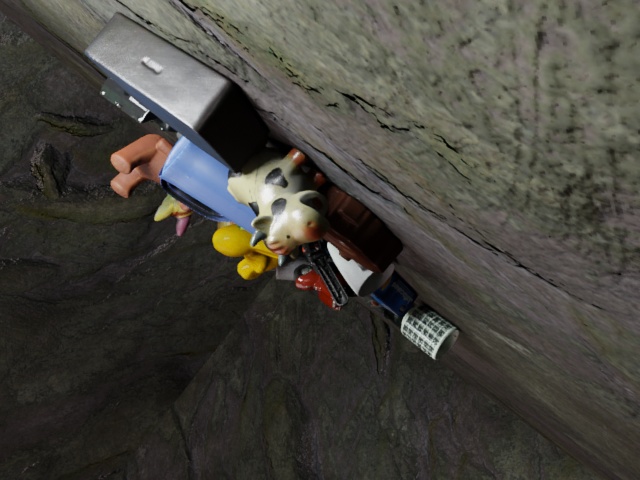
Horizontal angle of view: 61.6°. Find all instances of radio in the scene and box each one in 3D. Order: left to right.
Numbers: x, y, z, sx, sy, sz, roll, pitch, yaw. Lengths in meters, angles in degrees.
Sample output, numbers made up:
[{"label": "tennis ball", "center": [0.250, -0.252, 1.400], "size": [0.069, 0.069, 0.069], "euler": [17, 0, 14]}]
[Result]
[{"label": "radio", "center": [-0.177, -0.183, 0.679], "size": [0.230, 0.073, 0.131], "euler": [37, 176, 25]}]

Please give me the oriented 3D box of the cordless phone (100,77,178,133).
[{"label": "cordless phone", "center": [-0.248, -0.222, 0.885], "size": [0.147, 0.088, 0.184], "euler": [35, -174, 23]}]

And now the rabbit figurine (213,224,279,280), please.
[{"label": "rabbit figurine", "center": [-0.141, 0.013, 1.115], "size": [0.163, 0.122, 0.173], "euler": [-6, 166, 32]}]

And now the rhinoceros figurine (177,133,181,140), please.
[{"label": "rhinoceros figurine", "center": [-0.206, -0.162, 1.047], "size": [0.112, 0.073, 0.190], "euler": [35, 174, 44]}]

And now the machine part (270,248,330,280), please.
[{"label": "machine part", "center": [-0.014, 0.057, 1.220], "size": [0.243, 0.079, 0.079], "euler": [5, 174, 1]}]

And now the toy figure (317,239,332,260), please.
[{"label": "toy figure", "center": [-0.004, -0.004, 1.162], "size": [0.064, 0.058, 0.155], "euler": [37, 172, -31]}]

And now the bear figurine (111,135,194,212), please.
[{"label": "bear figurine", "center": [-0.266, -0.099, 0.986], "size": [0.196, 0.132, 0.120], "euler": [41, 146, 0]}]

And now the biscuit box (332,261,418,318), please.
[{"label": "biscuit box", "center": [0.111, 0.076, 1.035], "size": [0.059, 0.063, 0.202], "euler": [31, 172, 48]}]

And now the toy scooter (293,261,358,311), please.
[{"label": "toy scooter", "center": [0.045, 0.091, 1.101], "size": [0.184, 0.075, 0.135], "euler": [-6, -151, -23]}]

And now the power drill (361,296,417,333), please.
[{"label": "power drill", "center": [0.163, 0.145, 1.282], "size": [0.231, 0.086, 0.207], "euler": [43, -179, -26]}]

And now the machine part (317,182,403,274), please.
[{"label": "machine part", "center": [0.032, -0.020, 0.767], "size": [0.179, 0.056, 0.179], "euler": [37, 174, 5]}]

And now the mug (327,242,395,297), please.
[{"label": "mug", "center": [0.057, 0.030, 0.901], "size": [0.107, 0.081, 0.109], "euler": [47, -174, 28]}]

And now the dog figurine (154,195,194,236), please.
[{"label": "dog figurine", "center": [-0.271, -0.105, 1.213], "size": [0.192, 0.219, 0.108], "euler": [34, 177, 46]}]

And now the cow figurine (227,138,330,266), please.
[{"label": "cow figurine", "center": [-0.057, -0.053, 0.685], "size": [0.195, 0.127, 0.085], "euler": [36, 178, 45]}]

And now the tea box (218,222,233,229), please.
[{"label": "tea box", "center": [-0.202, -0.069, 1.328], "size": [0.068, 0.169, 0.098], "euler": [-11, -149, -35]}]
